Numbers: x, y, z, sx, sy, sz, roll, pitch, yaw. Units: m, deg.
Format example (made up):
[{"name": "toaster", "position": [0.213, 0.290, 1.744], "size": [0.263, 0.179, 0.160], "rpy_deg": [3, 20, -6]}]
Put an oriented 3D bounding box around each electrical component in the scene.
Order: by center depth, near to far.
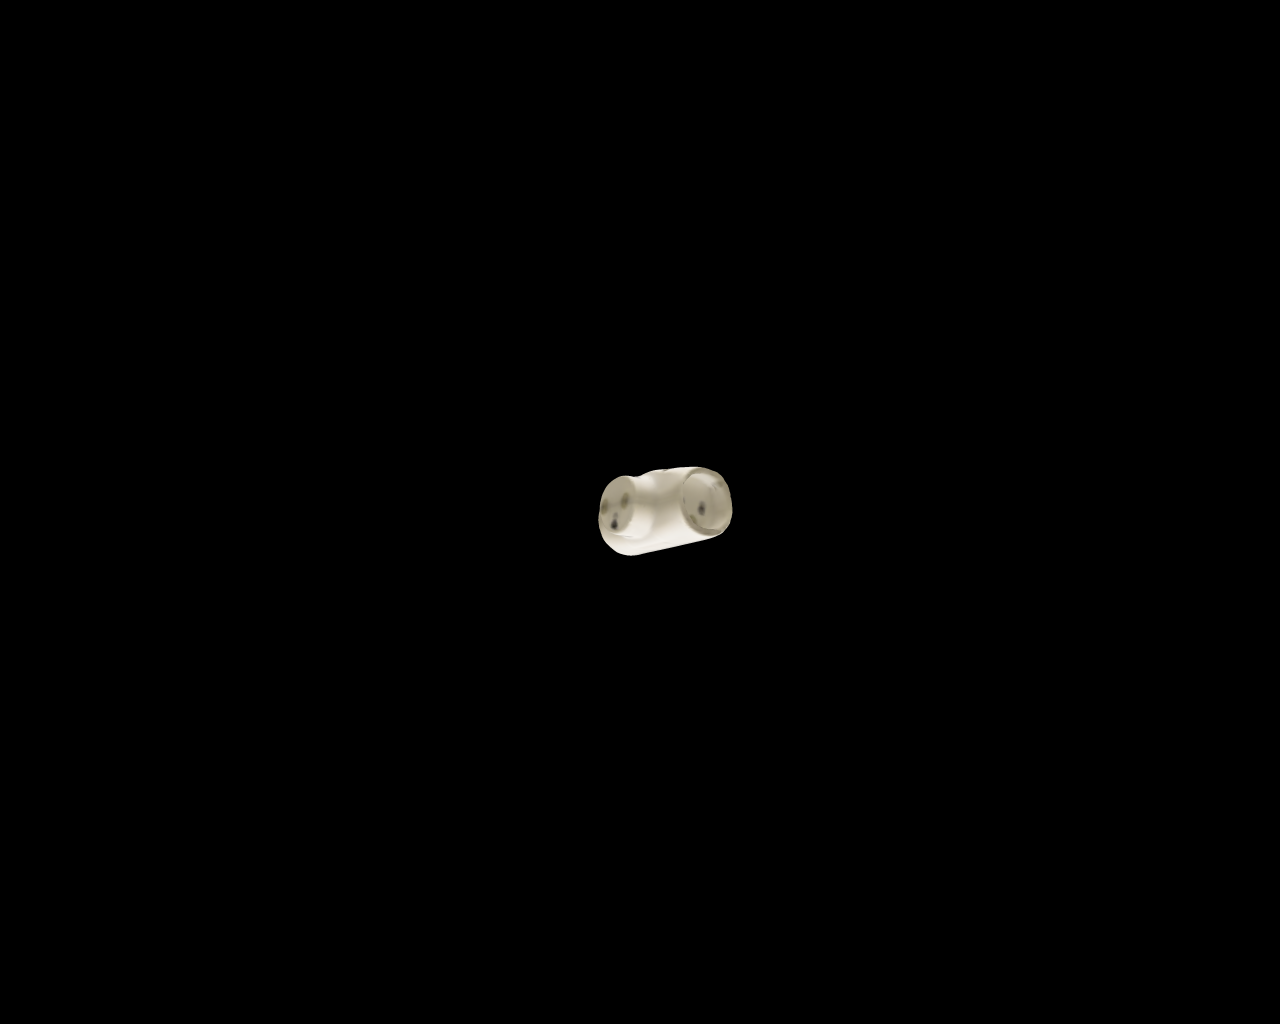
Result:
[{"name": "electrical component", "position": [0.001, -0.003, 0.650], "size": [0.079, 0.043, 0.077], "rpy_deg": [11, -17, -38]}]
